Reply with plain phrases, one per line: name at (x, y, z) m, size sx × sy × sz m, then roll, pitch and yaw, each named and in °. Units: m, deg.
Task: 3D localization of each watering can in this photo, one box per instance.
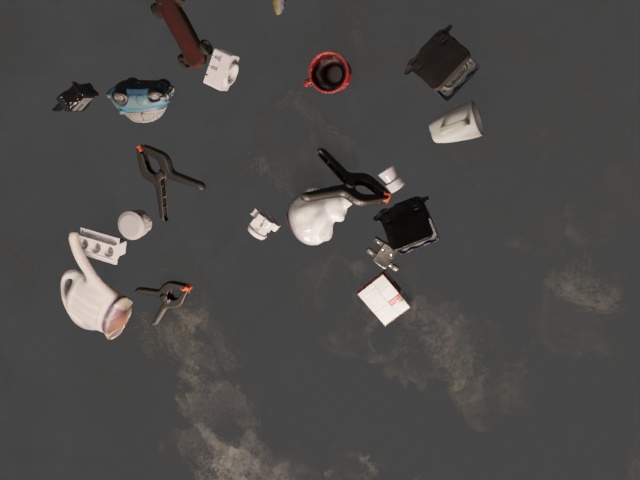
watering can at (-0.640, 0.148, 1.458) m, size 0.225 × 0.106 × 0.340 m, roll 28°, pitch 127°, yaw 8°

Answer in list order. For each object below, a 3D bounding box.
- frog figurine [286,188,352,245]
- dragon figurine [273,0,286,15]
frog figurine at (0.004, -0.063, 1.257) m, size 0.158 × 0.122 × 0.138 m, roll -16°, pitch 79°, yaw 29°
dragon figurine at (-0.129, -0.742, 1.163) m, size 0.244 × 0.123 × 0.406 m, roll 24°, pitch 103°, yaw 21°
